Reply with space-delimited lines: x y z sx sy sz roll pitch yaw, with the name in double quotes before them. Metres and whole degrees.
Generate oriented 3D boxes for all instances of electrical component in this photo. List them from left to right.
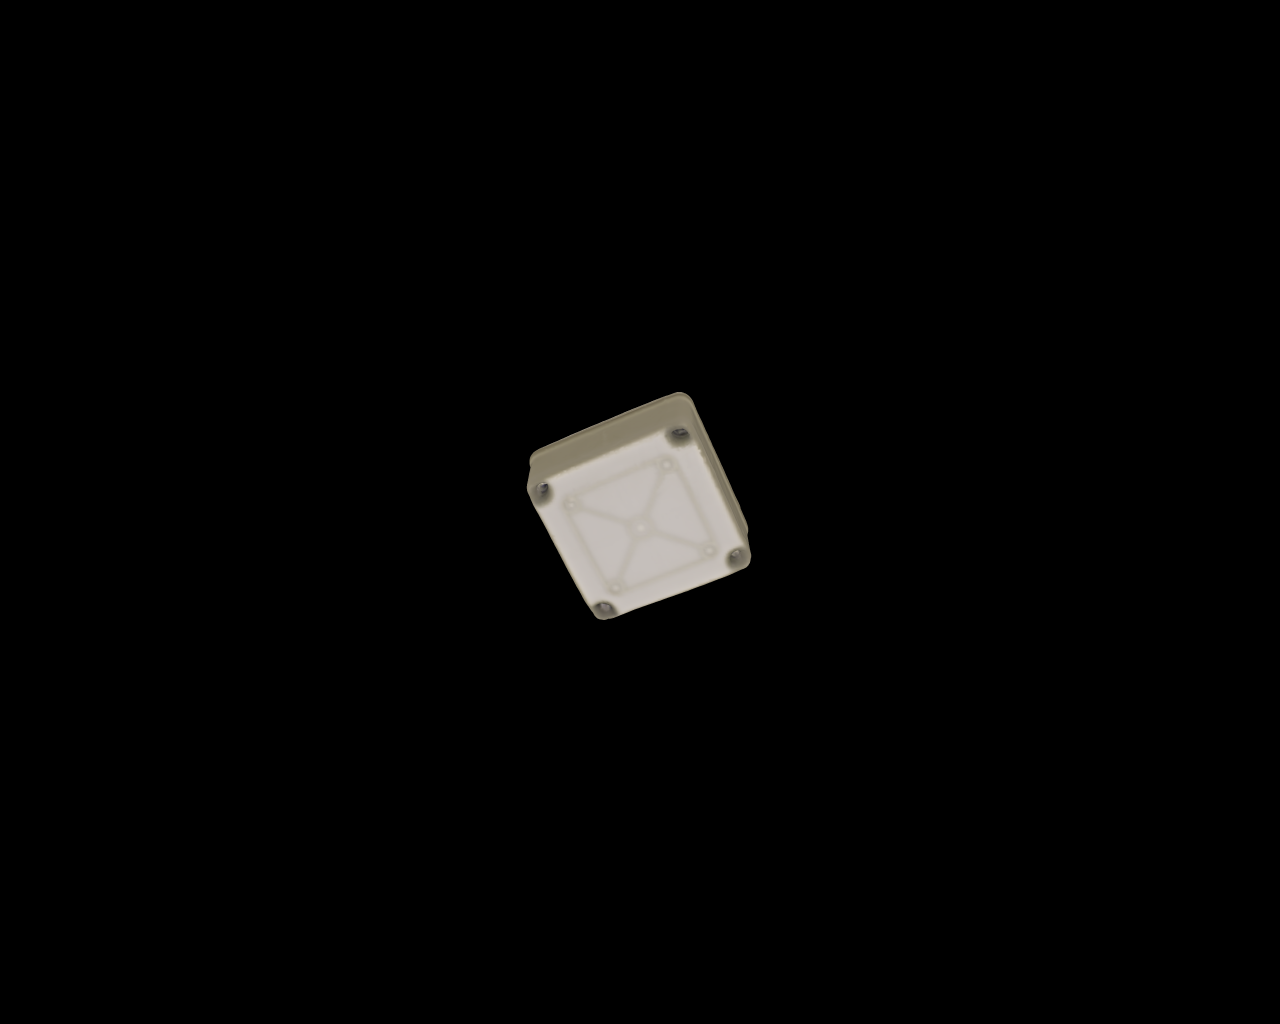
"electrical component" 0.001 -0.003 0.650 0.109 0.108 0.056 -22 25 10
